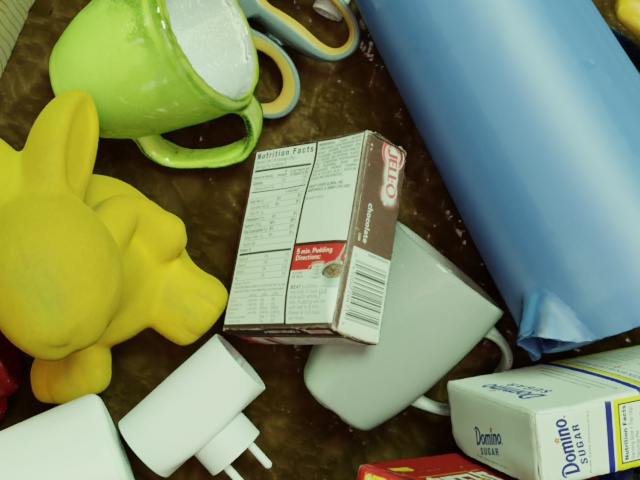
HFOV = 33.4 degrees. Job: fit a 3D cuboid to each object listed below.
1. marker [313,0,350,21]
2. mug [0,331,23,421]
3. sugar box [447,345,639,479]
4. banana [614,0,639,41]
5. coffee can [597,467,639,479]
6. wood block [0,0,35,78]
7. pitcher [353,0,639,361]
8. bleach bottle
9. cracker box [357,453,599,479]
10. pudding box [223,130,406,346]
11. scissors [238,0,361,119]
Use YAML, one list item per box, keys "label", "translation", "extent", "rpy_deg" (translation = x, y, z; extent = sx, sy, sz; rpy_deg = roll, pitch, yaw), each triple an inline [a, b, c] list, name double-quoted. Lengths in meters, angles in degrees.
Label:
- label: "marker"
  translation: [0.030, -0.189, 0.636]
  extent: [0.020, 0.020, 0.121]
  rpy_deg: [26, 90, -1]
- label: "mug"
  translation: [-0.216, 0.069, 0.604]
  extent: [0.081, 0.093, 0.117]
  rpy_deg: [-18, 121, -6]
- label: "sugar box"
  translation: [0.168, 0.088, 0.577]
  extent: [0.176, 0.093, 0.048]
  rpy_deg: [-10, 96, -19]
- label: "banana"
  translation: [0.244, -0.070, 0.591]
  extent: [0.069, 0.037, 0.198]
  rpy_deg: [-36, 90, -20]
- label: "coffee can"
  translation: [0.211, 0.160, 0.579]
  extent: [0.103, 0.140, 0.103]
  rpy_deg: [0, 90, -1]
- label: "wood block"
  translation: [-0.281, -0.146, 0.594]
  extent: [0.206, 0.090, 0.091]
  rpy_deg: [23, 89, -1]
- label: "pitcher"
  translation: [0.126, -0.069, 0.593]
  extent: [0.145, 0.149, 0.243]
  rpy_deg: [-30, 87, 14]
- label: "bleach bottle"
  translation: [-0.223, 0.163, 0.568]
  extent: [0.250, 0.102, 0.068]
  rpy_deg: [-21, 65, -11]
- label: "cracker box"
  translation: [0.073, 0.226, 0.563]
  extent: [0.072, 0.163, 0.214]
  rpy_deg: [11, 90, 36]
- label: "pudding box"
  translation: [-0.004, 0.001, 0.590]
  extent: [0.039, 0.090, 0.113]
  rpy_deg: [25, 69, -42]
- label: "scissors"
  translation: [-0.073, -0.144, 0.634]
  extent: [0.202, 0.016, 0.096]
  rpy_deg: [26, 102, 9]
